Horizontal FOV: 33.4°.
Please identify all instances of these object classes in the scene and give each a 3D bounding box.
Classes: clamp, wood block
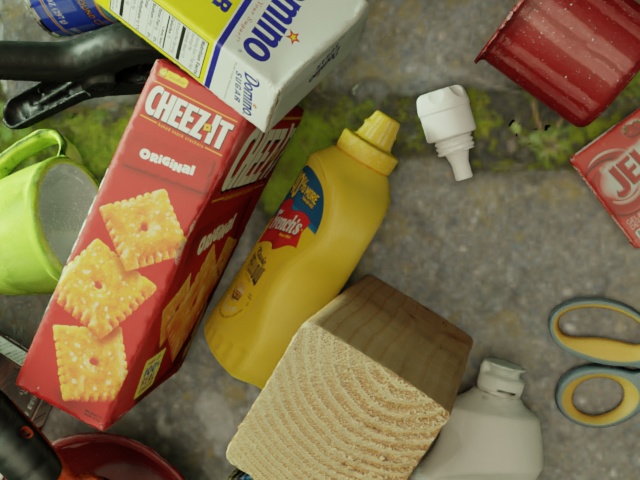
[{"bbox_3d":[-0.158,-0.114,0.735,0.171,0.120,0.039,-7,82,-7],"label":"clamp"},{"bbox_3d":[0.027,0.091,0.648,0.090,0.206,0.091,32,101,7],"label":"wood block"}]

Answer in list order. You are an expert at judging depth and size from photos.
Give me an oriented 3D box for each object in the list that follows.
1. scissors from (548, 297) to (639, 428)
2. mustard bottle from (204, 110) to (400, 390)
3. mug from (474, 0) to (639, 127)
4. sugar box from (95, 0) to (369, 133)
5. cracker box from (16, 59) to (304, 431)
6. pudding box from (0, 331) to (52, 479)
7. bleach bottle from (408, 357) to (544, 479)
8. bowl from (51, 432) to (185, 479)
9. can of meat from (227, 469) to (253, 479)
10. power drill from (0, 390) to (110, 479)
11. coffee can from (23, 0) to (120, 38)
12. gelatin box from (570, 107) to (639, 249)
[{"bbox_3d":[0.244,0.097,0.701,0.202,0.016,0.096,18,100,10],"label":"scissors"},{"bbox_3d":[-0.005,0.001,0.704,0.058,0.096,0.192,28,101,-21],"label":"mustard bottle"},{"bbox_3d":[0.163,-0.133,0.662,0.081,0.093,0.117,37,82,1],"label":"mug"},{"bbox_3d":[-0.067,-0.147,0.595,0.176,0.048,0.093,36,57,9],"label":"sugar box"},{"bbox_3d":[-0.095,-0.003,0.686,0.072,0.164,0.214,28,101,5],"label":"cracker box"},{"bbox_3d":[-0.253,0.127,0.796,0.090,0.039,0.113,30,100,9],"label":"pudding box"},{"bbox_3d":[0.084,0.201,0.722,0.102,0.068,0.251,15,96,9],"label":"bleach bottle"},{"bbox_3d":[-0.148,0.211,0.774,0.162,0.055,0.162,1,96,12],"label":"bowl"},{"bbox_3d":[-0.010,0.169,0.719,0.084,0.102,0.057,-12,93,15],"label":"can of meat"},{"bbox_3d":[-0.207,0.119,0.688,0.057,0.184,0.187,-45,94,-12],"label":"power drill"},{"bbox_3d":[-0.120,-0.198,0.703,0.140,0.102,0.103,-10,94,13],"label":"coffee can"},{"bbox_3d":[0.217,-0.049,0.684,0.089,0.030,0.073,-37,87,13],"label":"gelatin box"}]
